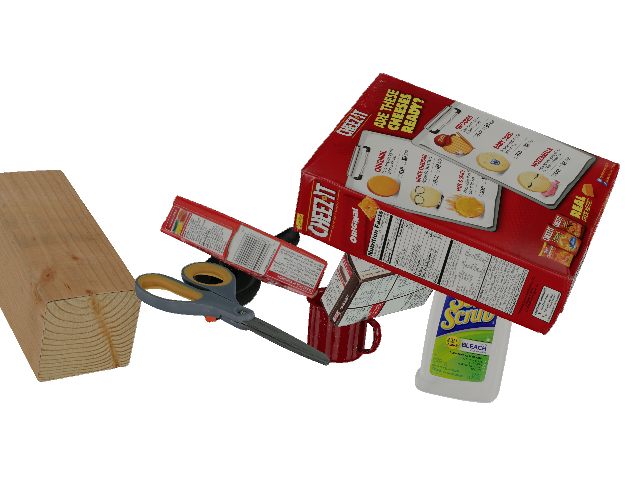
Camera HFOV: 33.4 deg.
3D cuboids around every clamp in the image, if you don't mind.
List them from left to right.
[{"bbox_3d":[-0.092,0.030,1.256,0.120,0.039,0.171,-2,41,10],"label":"clamp"}]

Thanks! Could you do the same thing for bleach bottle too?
[{"bbox_3d":[0.173,0.056,1.226,0.103,0.251,0.068,9,15,16],"label":"bleach bottle"}]

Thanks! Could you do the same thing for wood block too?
[{"bbox_3d":[-0.253,0.026,1.002,0.090,0.091,0.206,-7,38,-34],"label":"wood block"}]

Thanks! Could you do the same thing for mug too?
[{"bbox_3d":[0.034,0.122,1.491,0.117,0.081,0.093,16,22,30],"label":"mug"}]

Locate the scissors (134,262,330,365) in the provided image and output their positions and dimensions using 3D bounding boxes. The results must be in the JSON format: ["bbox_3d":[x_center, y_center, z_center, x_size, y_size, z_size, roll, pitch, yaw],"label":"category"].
[{"bbox_3d":[-0.063,0.056,0.902,0.202,0.016,0.096,15,26,23],"label":"scissors"}]

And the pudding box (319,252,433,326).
[{"bbox_3d":[0.066,0.038,1.052,0.113,0.039,0.090,-14,-29,-27],"label":"pudding box"}]

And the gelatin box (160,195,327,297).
[{"bbox_3d":[-0.050,0.005,0.711,0.073,0.030,0.089,23,-2,45],"label":"gelatin box"}]

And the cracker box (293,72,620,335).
[{"bbox_3d":[0.108,-0.033,0.839,0.214,0.072,0.164,22,42,13],"label":"cracker box"}]
